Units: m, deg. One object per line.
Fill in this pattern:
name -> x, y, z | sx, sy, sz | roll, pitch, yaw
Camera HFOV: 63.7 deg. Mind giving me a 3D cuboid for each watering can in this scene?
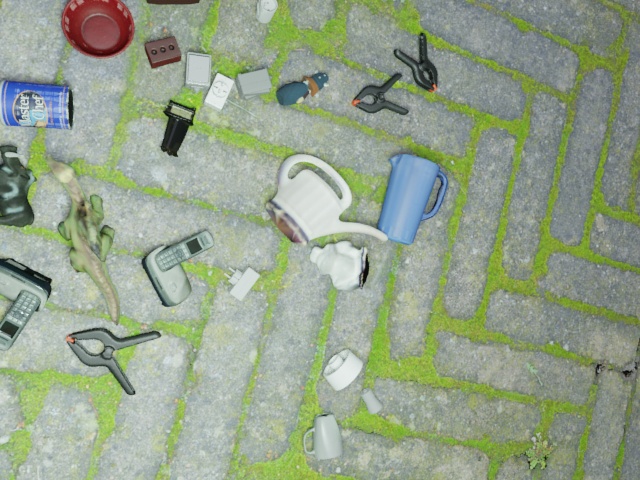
watering can -> 0.004, -0.069, 1.378 | 0.226, 0.103, 0.348 | -43, 89, -13

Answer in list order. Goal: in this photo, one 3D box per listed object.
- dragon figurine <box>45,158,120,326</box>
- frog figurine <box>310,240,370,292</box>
dragon figurine -> -0.517, 0.011, 1.158 | 0.123, 0.242, 0.409 | -22, 95, -21
frog figurine -> 0.053, 0.070, 1.422 | 0.159, 0.123, 0.136 | 6, 99, 18
